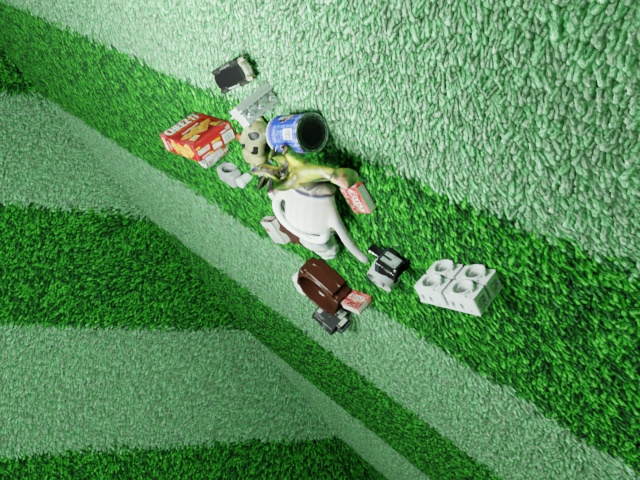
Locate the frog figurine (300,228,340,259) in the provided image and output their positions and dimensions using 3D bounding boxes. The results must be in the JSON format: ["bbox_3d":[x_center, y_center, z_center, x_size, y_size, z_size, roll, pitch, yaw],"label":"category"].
[{"bbox_3d":[-0.002,0.010,1.657,0.138,0.125,0.155,16,133,17],"label":"frog figurine"}]

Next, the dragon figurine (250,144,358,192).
[{"bbox_3d":[-0.028,-0.167,1.344,0.412,0.242,0.122,-156,75,-68],"label":"dragon figurine"}]

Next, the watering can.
[{"bbox_3d":[0.005,-0.075,1.498,0.350,0.106,0.219,24,130,24],"label":"watering can"}]
